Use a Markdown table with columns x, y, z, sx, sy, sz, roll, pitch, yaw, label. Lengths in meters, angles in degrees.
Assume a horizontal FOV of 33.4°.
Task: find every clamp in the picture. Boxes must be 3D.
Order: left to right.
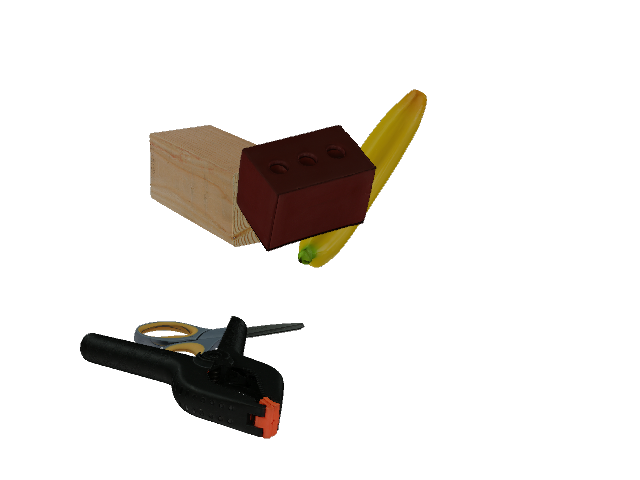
| x | y | z | sx | sy | sz | roll | pitch | yaw | label |
| --- | --- | --- | --- | --- | --- | --- | --- | --- | --- |
| -0.088 | 0.112 | 0.922 | 0.164 | 0.036 | 0.210 | -9 | 21 | -40 | clamp |

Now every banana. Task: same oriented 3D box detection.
| x | y | z | sx | sy | sz | roll | pitch | yaw | label |
| --- | --- | --- | --- | --- | --- | --- | --- | --- | --- |
| 0.034 | -0.045 | 0.928 | 0.037 | 0.197 | 0.070 | 36 | -22 | -8 | banana |

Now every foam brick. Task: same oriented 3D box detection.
| x | y | z | sx | sy | sz | roll | pitch | yaw | label |
| --- | --- | --- | --- | --- | --- | --- | --- | --- | --- |
| -0.011 | -0.037 | 0.724 | 0.078 | 0.051 | 0.053 | -17 | 50 | -25 | foam brick |

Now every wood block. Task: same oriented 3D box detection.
| x | y | z | sx | sy | sz | roll | pitch | yaw | label |
| --- | --- | --- | --- | --- | --- | --- | --- | --- | --- |
| -0.119 | -0.070 | 1.286 | 0.090 | 0.090 | 0.206 | -12 | 24 | -33 | wood block |

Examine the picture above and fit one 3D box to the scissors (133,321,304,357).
| x | y | z | sx | sy | sz | roll | pitch | yaw | label |
| --- | --- | --- | --- | --- | --- | --- | --- | --- | --- |
| -0.104 | 0.115 | 1.184 | 0.201 | 0.016 | 0.096 | 3 | 27 | -17 | scissors |
